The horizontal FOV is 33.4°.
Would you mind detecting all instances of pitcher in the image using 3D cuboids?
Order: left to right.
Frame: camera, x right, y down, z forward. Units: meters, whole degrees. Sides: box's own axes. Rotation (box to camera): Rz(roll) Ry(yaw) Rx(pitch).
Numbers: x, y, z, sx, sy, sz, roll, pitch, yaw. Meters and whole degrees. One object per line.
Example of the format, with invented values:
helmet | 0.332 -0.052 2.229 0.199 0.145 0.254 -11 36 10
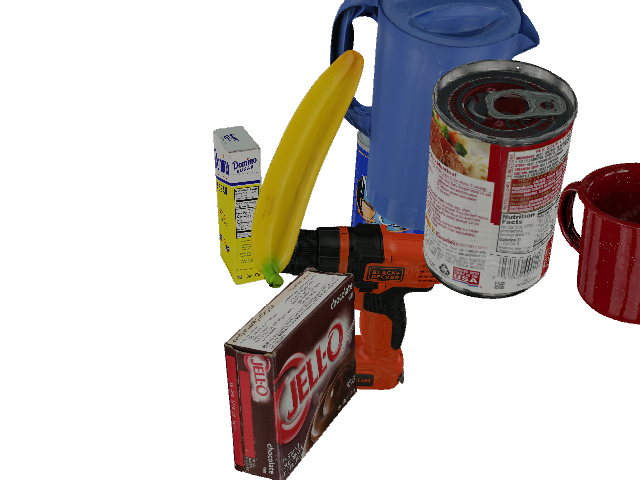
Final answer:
pitcher | 0.098 -0.132 1.037 0.144 0.243 0.149 -21 50 -26

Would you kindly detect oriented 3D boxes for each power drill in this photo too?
power drill | 0.024 0.064 1.025 0.184 0.188 0.057 4 43 -5

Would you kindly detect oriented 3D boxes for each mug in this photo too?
mug | 0.211 -0.001 0.736 0.093 0.081 0.117 -26 39 -34

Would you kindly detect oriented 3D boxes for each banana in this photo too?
banana | -0.014 -0.052 0.817 0.037 0.197 0.070 27 -18 -32

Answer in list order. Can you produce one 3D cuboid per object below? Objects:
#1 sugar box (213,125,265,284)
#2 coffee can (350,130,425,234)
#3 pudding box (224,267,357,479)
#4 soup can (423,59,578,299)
sugar box | -0.101 -0.044 1.322 0.048 0.176 0.093 -11 25 -15
coffee can | 0.089 -0.057 1.249 0.103 0.140 0.103 3 28 -2
pudding box | -0.015 0.080 0.661 0.039 0.090 0.113 9 27 22
soup can | 0.087 -0.029 0.533 0.068 0.102 0.068 -1 41 0
